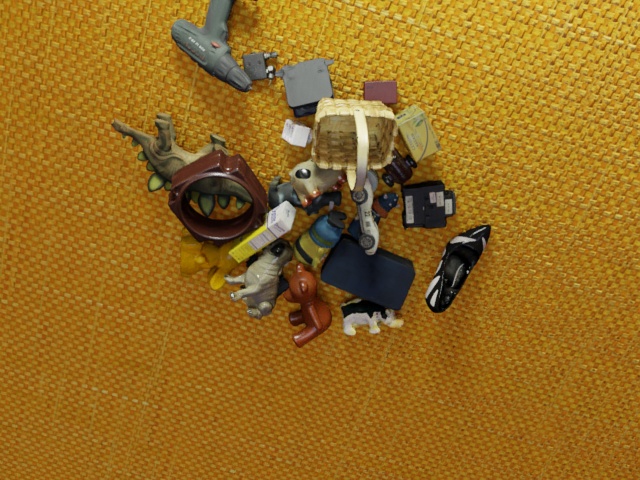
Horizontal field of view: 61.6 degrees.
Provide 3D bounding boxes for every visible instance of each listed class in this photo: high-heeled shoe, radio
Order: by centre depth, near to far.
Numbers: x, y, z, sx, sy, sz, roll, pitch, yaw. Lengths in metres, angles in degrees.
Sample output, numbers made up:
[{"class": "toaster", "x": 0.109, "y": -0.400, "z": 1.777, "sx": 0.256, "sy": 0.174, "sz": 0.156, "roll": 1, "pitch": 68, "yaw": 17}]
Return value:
[{"class": "high-heeled shoe", "x": 0.351, "y": 0.072, "z": 1.348, "sx": 0.086, "sy": 0.145, "sz": 0.248, "roll": 33, "pitch": 109, "yaw": -9}, {"class": "radio", "x": 0.127, "y": 0.082, "z": 1.404, "sx": 0.230, "sy": 0.073, "sz": 0.131, "roll": 22, "pitch": 108, "yaw": -6}]

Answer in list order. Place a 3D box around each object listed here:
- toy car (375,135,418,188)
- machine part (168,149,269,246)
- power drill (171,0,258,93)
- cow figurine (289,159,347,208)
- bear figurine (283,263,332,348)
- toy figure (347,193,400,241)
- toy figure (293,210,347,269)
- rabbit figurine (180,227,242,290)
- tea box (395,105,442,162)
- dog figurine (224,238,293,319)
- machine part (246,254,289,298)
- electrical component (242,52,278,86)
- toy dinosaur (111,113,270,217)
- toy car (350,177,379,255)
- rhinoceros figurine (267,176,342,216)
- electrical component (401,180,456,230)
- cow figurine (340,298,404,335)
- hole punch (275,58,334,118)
[{"class": "toy car", "x": 0.154, "y": -0.220, "z": 1.311, "sx": 0.089, "sy": 0.053, "sz": 0.202, "roll": -35, "pitch": 104, "yaw": 16}, {"class": "machine part", "x": -0.240, "y": -0.095, "z": 1.275, "sx": 0.201, "sy": 0.087, "sz": 0.200, "roll": -24, "pitch": 125, "yaw": 13}, {"class": "power drill", "x": -0.212, "y": -0.473, "z": 1.218, "sx": 0.232, "sy": 0.086, "sz": 0.207, "roll": 31, "pitch": 111, "yaw": 10}, {"class": "cow figurine", "x": 0.009, "y": -0.176, "z": 1.283, "sx": 0.195, "sy": 0.085, "sz": 0.127, "roll": -33, "pitch": 90, "yaw": -30}, {"class": "bear figurine", "x": -0.048, "y": 0.166, "z": 1.394, "sx": 0.132, "sy": 0.120, "sz": 0.195, "roll": -26, "pitch": 129, "yaw": 7}, {"class": "toy figure", "x": 0.135, "y": -0.065, "z": 1.360, "sx": 0.154, "sy": 0.064, "sz": 0.058, "roll": -45, "pitch": 60, "yaw": 11}, {"class": "toy figure", "x": -0.002, "y": -0.006, "z": 1.360, "sx": 0.089, "sy": 0.082, "sz": 0.180, "roll": 41, "pitch": 132, "yaw": 7}, {"class": "rabbit figurine", "x": -0.275, "y": 0.046, "z": 1.395, "sx": 0.173, "sy": 0.122, "sz": 0.162, "roll": -3, "pitch": 103, "yaw": -16}, {"class": "tea box", "x": 0.219, "y": -0.248, "z": 1.234, "sx": 0.068, "sy": 0.170, "sz": 0.098, "roll": -27, "pitch": 104, "yaw": 10}, {"class": "dog figurine", "x": -0.123, "y": 0.099, "z": 1.369, "sx": 0.190, "sy": 0.121, "sz": 0.172, "roll": -36, "pitch": 140, "yaw": 5}, {"class": "machine part", "x": -0.145, "y": 0.097, "z": 1.442, "sx": 0.084, "sy": 0.039, "sz": 0.138, "roll": -34, "pitch": 105, "yaw": 19}, {"class": "electrical component", "x": -0.150, "y": -0.402, "z": 1.268, "sx": 0.102, "sy": 0.045, "sz": 0.078, "roll": -1, "pitch": 110, "yaw": 3}, {"class": "toy dinosaur", "x": -0.299, "y": -0.166, "z": 1.332, "sx": 0.471, "sy": 0.105, "sz": 0.198, "roll": 26, "pitch": 116, "yaw": -10}, {"class": "toy car", "x": 0.110, "y": -0.061, "z": 1.294, "sx": 0.056, "sy": 0.073, "sz": 0.201, "roll": -10, "pitch": 106, "yaw": 4}, {"class": "rhinoceros figurine", "x": -0.041, "y": -0.112, "z": 1.346, "sx": 0.190, "sy": 0.073, "sz": 0.112, "roll": -1, "pitch": 107, "yaw": 4}, {"class": "electrical component", "x": 0.271, "y": -0.087, "z": 1.345, "sx": 0.134, "sy": 0.058, "sz": 0.114, "roll": -3, "pitch": 110, "yaw": 4}, {"class": "cow figurine", "x": 0.140, "y": 0.198, "z": 1.447, "sx": 0.167, "sy": 0.068, "sz": 0.098, "roll": -6, "pitch": 102, "yaw": 5}, {"class": "hole punch", "x": -0.024, "y": -0.355, "z": 1.267, "sx": 0.142, "sy": 0.092, "sz": 0.115, "roll": -12, "pitch": 78, "yaw": 9}]
